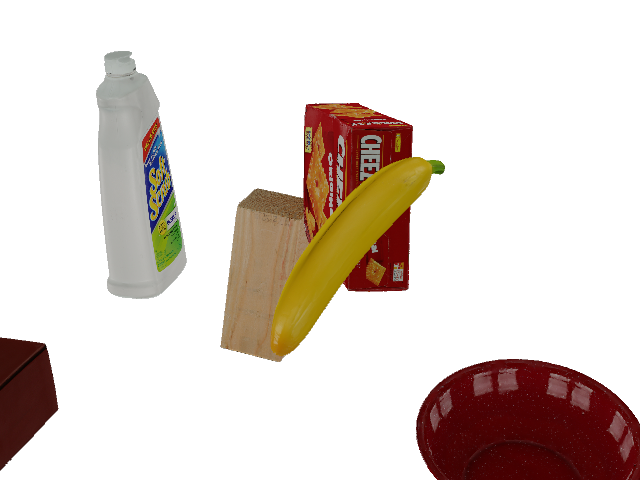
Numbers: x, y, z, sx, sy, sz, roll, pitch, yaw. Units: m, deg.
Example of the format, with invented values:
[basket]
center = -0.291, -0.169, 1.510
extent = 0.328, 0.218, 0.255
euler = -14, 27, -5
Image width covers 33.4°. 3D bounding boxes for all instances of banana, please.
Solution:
[banana]
center = 0.024, 0.004, 0.797
extent = 0.037, 0.198, 0.069
euler = 39, -5, 37

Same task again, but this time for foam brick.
[foam brick]
center = -0.212, 0.104, 0.677
extent = 0.053, 0.051, 0.078
euler = 6, 29, 22

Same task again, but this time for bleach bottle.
[bleach bottle]
center = -0.198, -0.071, 1.124
extent = 0.068, 0.251, 0.102
euler = 4, 27, 18

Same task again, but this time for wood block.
[wood block]
center = -0.071, 0.046, 1.448
extent = 0.090, 0.206, 0.090
euler = 13, 22, 10

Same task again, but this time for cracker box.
[cracker box]
center = 0.034, -0.053, 1.118
extent = 0.072, 0.164, 0.214
euler = -3, 14, -11

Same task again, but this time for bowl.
[bowl]
center = 0.149, 0.158, 0.772
extent = 0.162, 0.055, 0.162
euler = -1, 35, 0
